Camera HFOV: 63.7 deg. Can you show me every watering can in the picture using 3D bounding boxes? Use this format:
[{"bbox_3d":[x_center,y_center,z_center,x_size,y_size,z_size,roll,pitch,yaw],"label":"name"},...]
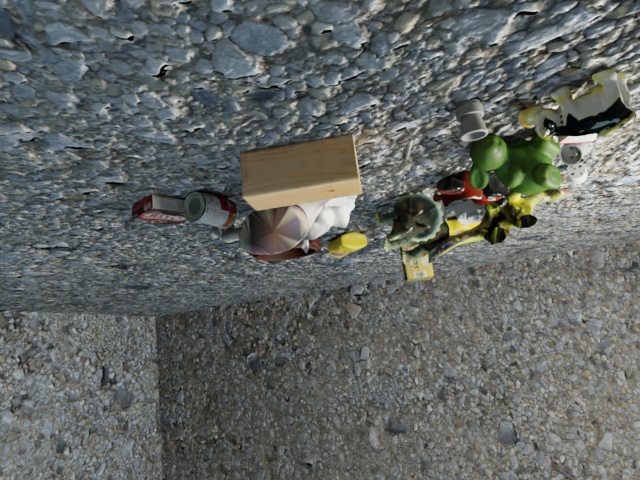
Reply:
[{"bbox_3d":[-0.108,-0.035,1.111,0.345,0.103,0.228,-26,13,22],"label":"watering can"}]

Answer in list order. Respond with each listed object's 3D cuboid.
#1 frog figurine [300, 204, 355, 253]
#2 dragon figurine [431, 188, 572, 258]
[{"bbox_3d":[0.004,-0.062,1.238,0.159,0.122,0.139,-34,10,7],"label":"frog figurine"},{"bbox_3d":[0.503,-0.050,1.444,0.408,0.123,0.242,-28,-14,14],"label":"dragon figurine"}]
